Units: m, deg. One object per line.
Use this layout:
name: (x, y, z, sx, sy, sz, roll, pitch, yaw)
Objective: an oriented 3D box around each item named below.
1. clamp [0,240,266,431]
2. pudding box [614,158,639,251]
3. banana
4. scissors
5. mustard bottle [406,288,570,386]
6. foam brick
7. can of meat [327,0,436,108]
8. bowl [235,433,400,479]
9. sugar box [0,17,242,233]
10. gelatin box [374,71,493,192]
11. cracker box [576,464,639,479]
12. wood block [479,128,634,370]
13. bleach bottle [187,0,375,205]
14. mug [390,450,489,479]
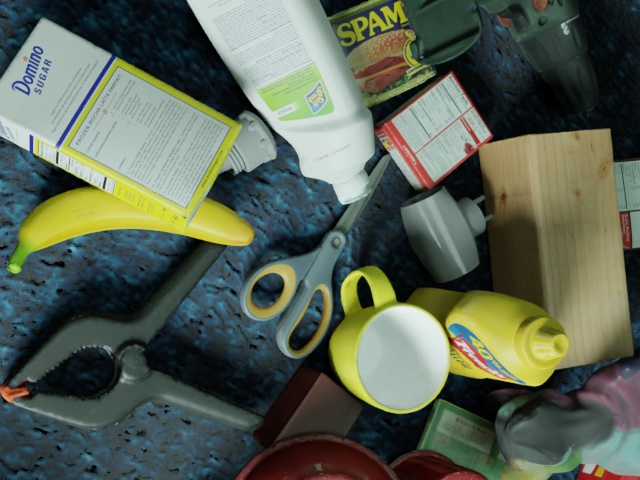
clamp: (-0.149, 0.086, 0.855, 0.209, 0.036, 0.164, -6, 88, -24)
pudding box: (0.294, -0.034, 1.039, 0.113, 0.039, 0.090, -6, 90, -24)
banana: (-0.152, -0.015, 0.849, 0.197, 0.037, 0.069, -8, 71, -20)
scissors: (-0.006, 0.001, 0.924, 0.096, 0.016, 0.201, 23, 80, -27)
mustard bottle: (0.145, 0.081, 0.890, 0.096, 0.192, 0.058, 45, 73, -15)
foam brick: (-0.010, 0.154, 0.901, 0.053, 0.051, 0.078, 40, 75, -17)
can of meat: (0.043, -0.164, 0.932, 0.102, 0.058, 0.084, -26, 100, -21)
bowl: (0.004, 0.228, 0.822, 0.162, 0.055, 0.162, 3, 74, -10)
sugar box: (-0.160, -0.088, 0.828, 0.176, 0.048, 0.093, 28, 68, -2)
gelatin box: (0.103, -0.098, 0.968, 0.089, 0.030, 0.073, -40, 101, -19)
cracker box: (0.355, 0.249, 1.034, 0.213, 0.072, 0.164, 28, 79, -20)
wood block: (0.214, 0.008, 0.976, 0.090, 0.091, 0.206, -6, 91, -22)
bleach bottle: (-0.031, -0.143, 0.882, 0.251, 0.103, 0.068, 63, 29, -12)
mug: (0.110, 0.241, 0.914, 0.093, 0.082, 0.117, -34, 98, -18)
